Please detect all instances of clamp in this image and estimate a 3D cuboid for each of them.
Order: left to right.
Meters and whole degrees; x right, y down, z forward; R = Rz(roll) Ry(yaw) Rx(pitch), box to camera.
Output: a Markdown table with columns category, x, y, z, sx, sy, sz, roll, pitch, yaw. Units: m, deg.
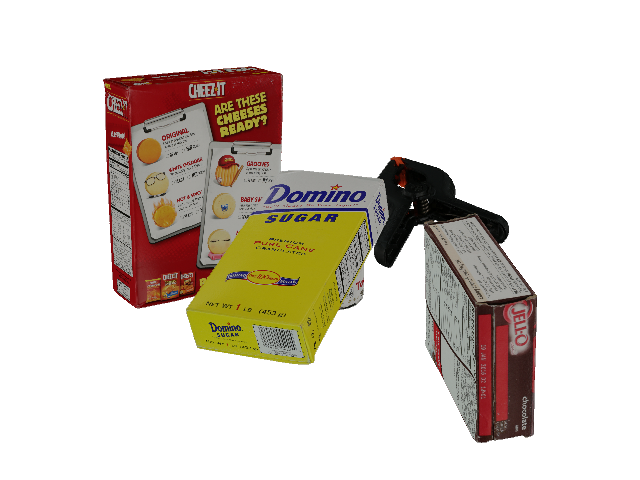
| category | x | y | z | sx | sy | sz | roll | pitch | yaw |
| --- | --- | --- | --- | --- | --- | --- | --- | --- | --- |
| clamp | 0.103 | -0.032 | 0.988 | 0.120 | 0.039 | 0.171 | -3 | 33 | -2 |

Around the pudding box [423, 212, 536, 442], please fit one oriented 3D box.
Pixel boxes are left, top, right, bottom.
| category | x | y | z | sx | sy | sz | roll | pitch | yaw |
| --- | --- | --- | --- | --- | --- | --- | --- | --- | --- |
| pudding box | 0.090 | 0.047 | 0.616 | 0.039 | 0.090 | 0.113 | -7 | 26 | -9 |

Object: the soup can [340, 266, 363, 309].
| category | x | y | z | sx | sy | sz | roll | pitch | yaw |
| --- | --- | --- | --- | --- | --- | --- | --- | --- | --- |
| soup can | 0.017 | 0.022 | 1.245 | 0.068 | 0.102 | 0.068 | -1 | 31 | 0 |

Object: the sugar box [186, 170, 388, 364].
| category | x | y | z | sx | sy | sz | roll | pitch | yaw |
| --- | --- | --- | --- | --- | --- | --- | --- | --- | --- |
| sugar box | -0.020 | 0.014 | 0.803 | 0.093 | 0.048 | 0.176 | 7 | 43 | 21 |

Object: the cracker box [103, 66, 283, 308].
| category | x | y | z | sx | sy | sz | roll | pitch | yaw |
| --- | --- | --- | --- | --- | --- | --- | --- | --- | --- |
| cracker box | -0.122 | -0.055 | 1.041 | 0.163 | 0.214 | 0.072 | -11 | 21 | -32 |
